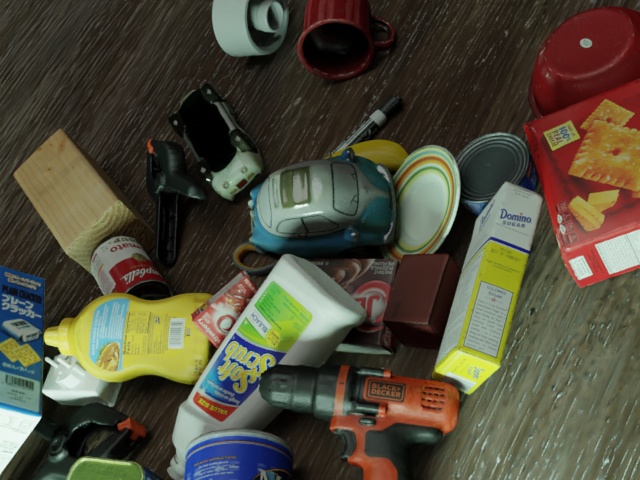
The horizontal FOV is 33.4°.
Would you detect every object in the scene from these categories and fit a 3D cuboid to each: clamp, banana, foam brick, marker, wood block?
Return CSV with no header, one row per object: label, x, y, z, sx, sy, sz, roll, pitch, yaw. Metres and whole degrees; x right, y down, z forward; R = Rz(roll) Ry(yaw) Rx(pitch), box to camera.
clamp,-0.184,-0.055,1.293,0.120,0.039,0.171,-59,34,23
banana,0.015,-0.065,1.176,0.198,0.037,0.069,-24,39,8
foam brick,0.102,0.058,1.027,0.053,0.051,0.078,1,59,36
marker,0.049,-0.121,1.220,0.121,0.020,0.020,-44,45,-2
wood block,-0.298,-0.043,1.348,0.090,0.090,0.206,-44,45,-2
clamp,-0.281,0.225,1.174,0.210,0.036,0.164,-27,47,20

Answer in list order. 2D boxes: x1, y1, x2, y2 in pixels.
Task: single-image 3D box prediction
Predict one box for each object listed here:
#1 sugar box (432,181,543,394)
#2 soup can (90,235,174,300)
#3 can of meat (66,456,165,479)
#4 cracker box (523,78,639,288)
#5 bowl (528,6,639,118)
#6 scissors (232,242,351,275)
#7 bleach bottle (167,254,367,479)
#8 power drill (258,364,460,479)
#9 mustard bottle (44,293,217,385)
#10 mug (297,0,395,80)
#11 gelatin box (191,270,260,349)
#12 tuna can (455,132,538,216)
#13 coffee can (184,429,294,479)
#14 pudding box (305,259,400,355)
sugar box,0.153,0.044,0.974,0.048,0.093,0.176,23,65,-1
soup can,-0.220,0.048,1.242,0.068,0.068,0.102,-42,44,0
can of meat,-0.191,0.256,1.056,0.102,0.083,0.057,-2,57,33
cracker box,0.308,-0.071,0.968,0.214,0.072,0.164,-22,49,19
bowl,0.281,-0.184,1.084,0.162,0.055,0.162,-19,49,23
scissors,-0.008,0.001,1.169,0.202,0.016,0.096,-3,56,32
bleach bottle,-0.065,0.141,1.045,0.103,0.068,0.251,42,102,35
power drill,0.024,0.199,0.934,0.184,0.057,0.187,5,62,9
mustard bottle,-0.205,0.106,1.152,0.192,0.058,0.096,0,73,10
mug,0.033,-0.254,1.291,0.117,0.093,0.081,4,49,0
gelatin box,-0.077,0.088,1.100,0.073,0.089,0.030,-40,17,-1
tuna can,0.176,-0.065,1.081,0.086,0.033,0.086,-18,49,23
coffee can,-0.075,0.256,0.963,0.103,0.102,0.140,-19,49,22
pudding box,0.029,0.066,1.073,0.114,0.039,0.090,-2,64,35
